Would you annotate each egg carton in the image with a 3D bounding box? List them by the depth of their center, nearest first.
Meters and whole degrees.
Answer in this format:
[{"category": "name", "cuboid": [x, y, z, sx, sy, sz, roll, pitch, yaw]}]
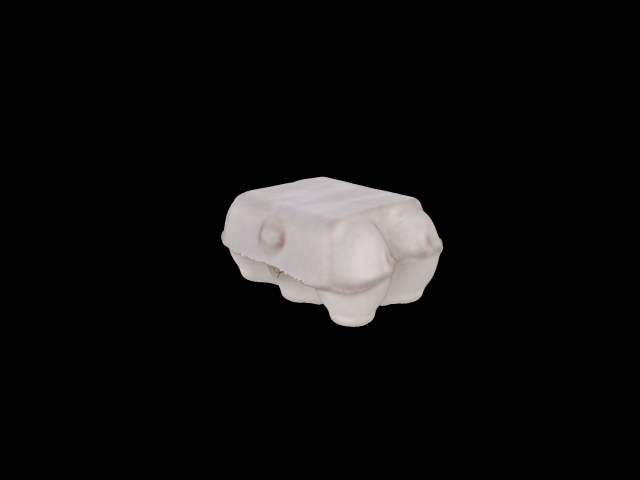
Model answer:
[{"category": "egg carton", "cuboid": [0.004, 0.001, 0.400, 0.107, 0.069, 0.149, -17, 25, -41]}]
